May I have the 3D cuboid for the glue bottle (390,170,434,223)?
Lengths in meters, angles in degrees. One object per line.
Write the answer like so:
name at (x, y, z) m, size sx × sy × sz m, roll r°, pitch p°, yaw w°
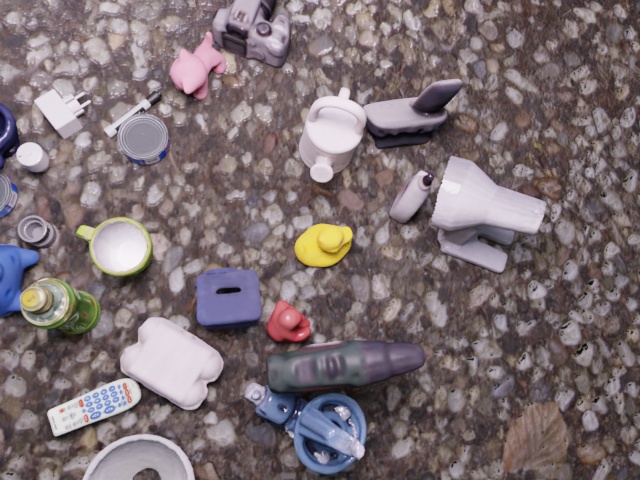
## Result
glue bottle at (0.166, -0.085, 0.985) m, size 0.037 × 0.173 × 0.078 m, roll 25°, pitch 76°, yaw -2°

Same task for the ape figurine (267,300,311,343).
ape figurine at (-0.051, 0.135, 0.950) m, size 0.076 × 0.092 × 0.078 m, roll -19°, pitch 81°, yaw -11°

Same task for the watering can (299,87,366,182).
watering can at (0.024, -0.182, 0.975) m, size 0.101 × 0.194 × 0.173 m, roll -5°, pitch 79°, yaw -9°

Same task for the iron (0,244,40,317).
iron at (-0.579, 0.050, 0.868) m, size 0.258 × 0.141 × 0.119 m, roll 3°, pitch 78°, yaw -7°

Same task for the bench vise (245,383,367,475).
bench vise at (-0.017, 0.286, 0.857) m, size 0.207 × 0.219 × 0.121 m, roll 10°, pitch 77°, yaw -5°

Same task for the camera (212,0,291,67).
camera at (-0.112, -0.415, 1.054) m, size 0.143 × 0.100 × 0.137 m, roll 20°, pitch 76°, yaw -3°

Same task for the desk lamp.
desk lamp at (0.271, -0.042, 0.970) m, size 0.203 × 0.213 × 0.118 m, roll 21°, pitch 76°, yaw -3°

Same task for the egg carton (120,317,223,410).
egg carton at (-0.236, 0.197, 0.922) m, size 0.150 × 0.069 × 0.107 m, roll 30°, pitch 76°, yaw -1°

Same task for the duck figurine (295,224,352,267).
duck figurine at (0.009, 0.004, 0.989) m, size 0.104 × 0.086 × 0.077 m, roll -17°, pitch 81°, yaw -11°

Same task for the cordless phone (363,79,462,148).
cordless phone at (0.162, -0.240, 1.012) m, size 0.148 × 0.185 × 0.094 m, roll -13°, pitch 80°, yaw -10°

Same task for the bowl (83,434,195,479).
bowl at (-0.272, 0.380, 0.875) m, size 0.167 × 0.074 × 0.167 m, roll 2°, pitch 78°, yaw -8°

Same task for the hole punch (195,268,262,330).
hole punch at (-0.153, 0.095, 0.945) m, size 0.109 × 0.091 × 0.101 m, roll -5°, pitch 79°, yaw -9°

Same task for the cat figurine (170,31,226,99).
cat figurine at (-0.219, -0.307, 1.007) m, size 0.067 × 0.117 × 0.128 m, roll 27°, pitch 76°, yaw -1°

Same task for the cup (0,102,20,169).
cup at (-0.532, -0.161, 0.944) m, size 0.092 × 0.095 × 0.118 m, roll -22°, pitch 82°, yaw -12°

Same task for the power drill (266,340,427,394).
power drill at (0.029, 0.193, 0.889) m, size 0.230 × 0.208 × 0.075 m, roll -7°, pitch 79°, yaw -9°
